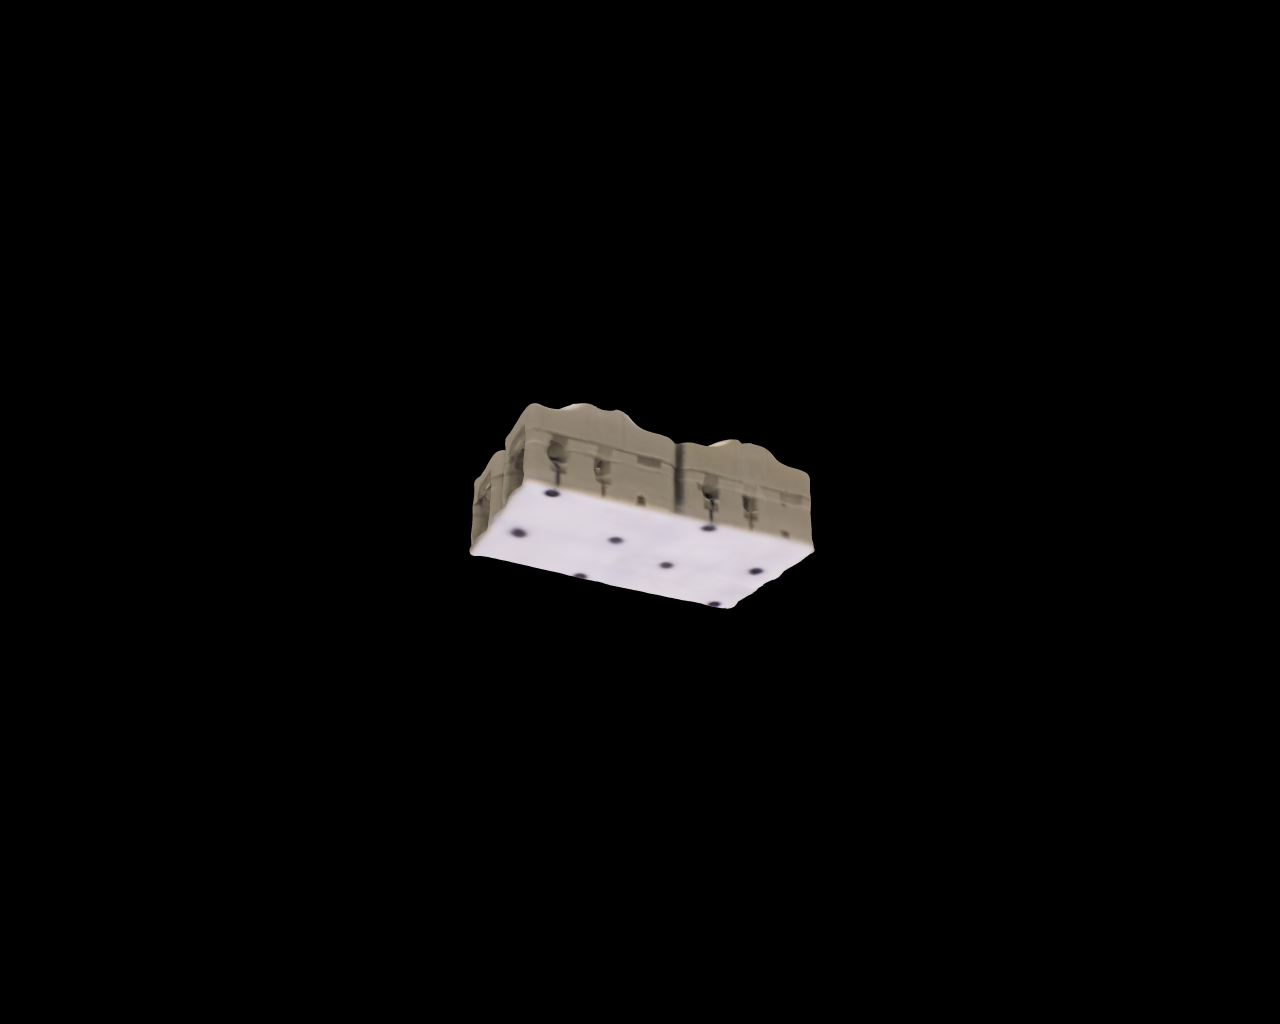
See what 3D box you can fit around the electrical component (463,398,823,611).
[{"bbox_3d":[0.001,-0.003,0.650,0.186,0.060,0.105,13,-32,-22],"label":"electrical component"}]
